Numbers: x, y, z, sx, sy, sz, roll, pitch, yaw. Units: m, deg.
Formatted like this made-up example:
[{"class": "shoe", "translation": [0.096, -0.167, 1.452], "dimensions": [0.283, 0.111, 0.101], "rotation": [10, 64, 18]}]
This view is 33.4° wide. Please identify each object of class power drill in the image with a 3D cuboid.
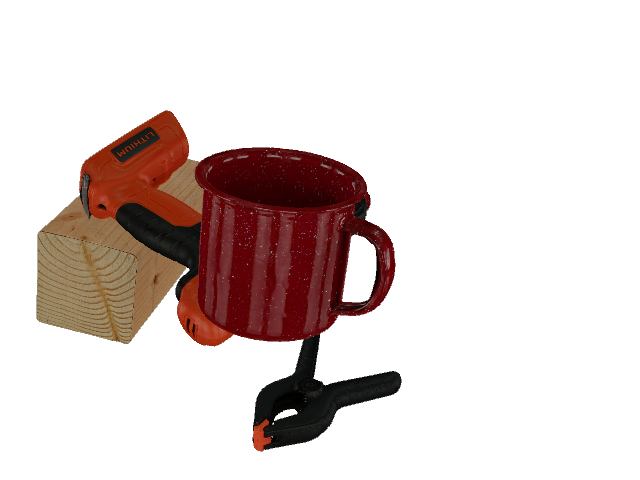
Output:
[{"class": "power drill", "translation": [-0.080, -0.024, 0.834], "dimensions": [0.188, 0.057, 0.184], "rotation": [37, 54, 23]}]

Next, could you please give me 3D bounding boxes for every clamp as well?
[{"class": "clamp", "translation": [-0.015, 0.151, 1.084], "dimensions": [0.171, 0.039, 0.120], "rotation": [-24, 35, -37]}]

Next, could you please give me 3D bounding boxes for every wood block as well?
[{"class": "wood block", "translation": [-0.174, -0.003, 0.986], "dimensions": [0.090, 0.091, 0.206], "rotation": [13, 27, 8]}]

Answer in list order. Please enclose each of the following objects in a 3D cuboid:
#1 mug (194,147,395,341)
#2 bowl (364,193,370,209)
[{"class": "mug", "translation": [-0.014, 0.005, 0.582], "dimensions": [0.117, 0.081, 0.093], "rotation": [16, 25, 20]}, {"class": "bowl", "translation": [-0.028, -0.027, 1.166], "dimensions": [0.162, 0.055, 0.162], "rotation": [4, 27, -2]}]
